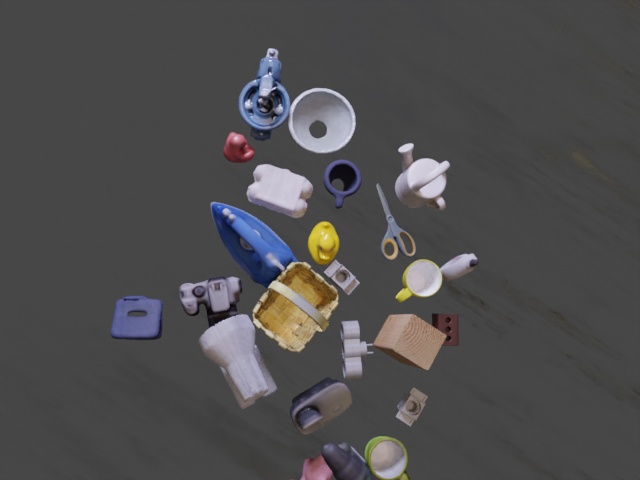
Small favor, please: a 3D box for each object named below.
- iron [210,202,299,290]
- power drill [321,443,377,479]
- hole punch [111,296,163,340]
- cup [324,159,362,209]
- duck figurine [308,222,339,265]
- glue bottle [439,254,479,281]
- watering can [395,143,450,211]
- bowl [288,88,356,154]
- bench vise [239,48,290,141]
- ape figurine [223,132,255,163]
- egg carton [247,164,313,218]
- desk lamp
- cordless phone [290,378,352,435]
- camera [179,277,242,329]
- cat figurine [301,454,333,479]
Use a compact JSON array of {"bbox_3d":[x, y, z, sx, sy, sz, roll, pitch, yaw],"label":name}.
[{"bbox_3d":[-0.166,-0.005,1.328,0.258,0.141,0.119,45,79,0],"label":"iron"},{"bbox_3d":[0.075,0.517,1.255,0.076,0.208,0.229,-44,90,-11],"label":"power drill"},{"bbox_3d":[-0.413,0.177,1.295,0.109,0.091,0.101,1,82,-7],"label":"hole punch"},{"bbox_3d":[0.048,-0.128,1.397,0.092,0.095,0.118,8,81,-6],"label":"cup"},{"bbox_3d":[0.013,0.005,1.379,0.077,0.086,0.104,4,82,-7],"label":"duck figurine"},{"bbox_3d":[0.344,0.060,1.372,0.078,0.173,0.037,-38,88,-11],"label":"glue bottle"},{"bbox_3d":[0.246,-0.149,1.377,0.173,0.194,0.101,34,79,-2],"label":"watering can"},{"bbox_3d":[0.001,-0.286,1.423,0.167,0.074,0.167,1,82,-7],"label":"bowl"},{"bbox_3d":[-0.136,-0.358,1.341,0.121,0.219,0.207,-9,83,-8],"label":"bench vise"},{"bbox_3d":[-0.197,-0.227,1.379,0.076,0.092,0.078,-22,86,-10],"label":"ape figurine"},{"bbox_3d":[-0.096,-0.119,1.390,0.150,0.069,0.107,19,80,-5],"label":"egg carton"},{"bbox_3d":[-0.170,0.270,1.253,0.118,0.213,0.203,-28,86,-10],"label":"desk lamp"},{"bbox_3d":[0.008,0.379,1.277,0.148,0.185,0.094,-34,87,-10],"label":"cordless phone"},{"bbox_3d":[-0.244,0.159,1.316,0.143,0.100,0.137,-10,84,-9],"label":"camera"},{"bbox_3d":[-0.017,0.542,1.286,0.067,0.117,0.128,36,79,-1],"label":"cat figurine"}]
